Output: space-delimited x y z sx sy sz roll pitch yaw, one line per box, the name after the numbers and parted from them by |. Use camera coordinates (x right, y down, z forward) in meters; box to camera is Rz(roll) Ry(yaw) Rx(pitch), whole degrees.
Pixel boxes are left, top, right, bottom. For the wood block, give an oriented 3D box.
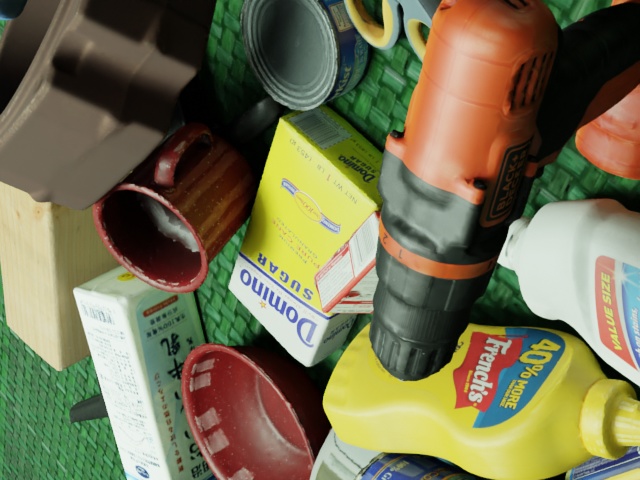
-0.225 0.000 0.947 0.090 0.090 0.206 34 134 32 | wood block

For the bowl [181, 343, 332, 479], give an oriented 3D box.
-0.040 0.145 0.849 0.162 0.055 0.162 27 130 37 | bowl

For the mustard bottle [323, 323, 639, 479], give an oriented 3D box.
0.099 0.088 0.598 0.192 0.096 0.058 6 129 42 | mustard bottle

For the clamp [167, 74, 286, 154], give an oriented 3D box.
-0.090 -0.082 0.783 0.120 0.039 0.172 48 140 18 | clamp

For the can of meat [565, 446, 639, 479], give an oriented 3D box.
0.195 0.149 0.582 0.102 0.057 0.084 57 143 7 | can of meat

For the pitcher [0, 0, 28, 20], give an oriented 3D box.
-0.192 -0.260 0.627 0.145 0.149 0.243 37 107 47 | pitcher

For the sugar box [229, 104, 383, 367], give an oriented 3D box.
-0.005 0.001 0.731 0.093 0.048 0.176 44 138 22 | sugar box

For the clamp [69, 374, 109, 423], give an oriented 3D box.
-0.181 0.175 1.045 0.165 0.036 0.210 46 139 19 | clamp

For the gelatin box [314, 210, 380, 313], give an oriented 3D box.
0.047 0.015 0.655 0.089 0.073 0.030 -49 47 51 | gelatin box

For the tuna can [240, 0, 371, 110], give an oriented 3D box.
-0.009 -0.127 0.668 0.086 0.033 0.086 27 130 37 | tuna can

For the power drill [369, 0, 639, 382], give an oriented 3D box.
0.100 -0.037 0.474 0.057 0.187 0.185 36 134 28 | power drill

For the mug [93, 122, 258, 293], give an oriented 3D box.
-0.095 -0.032 0.732 0.093 0.081 0.117 25 138 16 | mug

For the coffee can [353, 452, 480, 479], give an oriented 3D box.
0.087 0.189 0.602 0.141 0.102 0.103 19 125 41 | coffee can

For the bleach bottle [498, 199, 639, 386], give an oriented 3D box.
0.188 0.047 0.526 0.251 0.067 0.102 26 129 40 | bleach bottle

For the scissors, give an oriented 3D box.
0.048 -0.138 0.541 0.096 0.016 0.202 39 168 6 | scissors
